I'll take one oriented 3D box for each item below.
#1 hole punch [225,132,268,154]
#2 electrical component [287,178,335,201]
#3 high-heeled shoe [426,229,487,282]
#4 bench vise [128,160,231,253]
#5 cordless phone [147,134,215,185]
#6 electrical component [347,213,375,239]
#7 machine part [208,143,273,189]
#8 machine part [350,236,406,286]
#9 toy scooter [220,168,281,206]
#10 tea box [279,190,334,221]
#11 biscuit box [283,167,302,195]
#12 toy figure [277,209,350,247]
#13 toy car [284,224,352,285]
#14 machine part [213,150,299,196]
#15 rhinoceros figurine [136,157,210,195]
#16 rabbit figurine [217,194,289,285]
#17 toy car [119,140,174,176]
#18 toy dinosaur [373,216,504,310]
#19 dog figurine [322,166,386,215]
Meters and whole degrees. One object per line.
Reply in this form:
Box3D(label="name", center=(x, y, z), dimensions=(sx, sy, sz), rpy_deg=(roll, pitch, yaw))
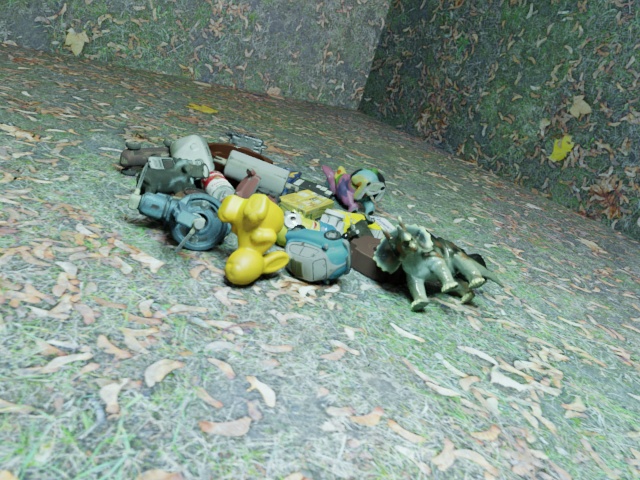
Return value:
Box3D(label="hole punch", center=(-0.247, -0.290, 1.767), dimensions=(0.142, 0.115, 0.092), rpy_deg=(16, 13, -4))
Box3D(label="electrical component", center=(-0.025, -0.133, 1.618), dimensions=(0.134, 0.058, 0.115), rpy_deg=(21, 23, 9))
Box3D(label="high-heeled shoe", center=(0.330, 0.044, 1.414), dimensions=(0.248, 0.086, 0.145), rpy_deg=(34, -7, -36))
Box3D(label="bench vise", center=(-0.281, -0.051, 1.099), dimensions=(0.223, 0.129, 0.241), rpy_deg=(31, -3, -19))
Box3D(label="cordless phone", center=(-0.385, -0.219, 1.438), dimensions=(0.184, 0.089, 0.146), rpy_deg=(1, 58, -44))
Box3D(label="electrical component", center=(0.107, -0.025, 1.407), dimensions=(0.102, 0.045, 0.078), rpy_deg=(-25, 82, -43))
Box3D(label="machine part", center=(-0.259, -0.221, 1.616), dimensions=(0.202, 0.087, 0.201), rpy_deg=(29, 23, 31))
Box3D(label="machine part", center=(0.152, 0.046, 1.311), dimensions=(0.179, 0.056, 0.179), rpy_deg=(14, 21, -6))
Box3D(label="toy scooter", center=(-0.153, -0.093, 1.267), dimensions=(0.075, 0.135, 0.183), rpy_deg=(20, 2, 41))
Box3D(label="tea box", center=(-0.044, -0.080, 1.452), dimensions=(0.098, 0.068, 0.169), rpy_deg=(26, 24, 23))
Box3D(label="biscuit box", center=(-0.115, -0.170, 1.634), dimensions=(0.063, 0.059, 0.203), rpy_deg=(20, 21, 7))
Box3D(label="toy figure", center=(-0.022, -0.007, 1.277), dimensions=(0.180, 0.089, 0.082), rpy_deg=(20, 7, -17))
Box3D(label="toy car", center=(-0.019, 0.035, 1.147), dimensions=(0.162, 0.109, 0.103), rpy_deg=(17, 37, 24))
Box3D(label="machine part", center=(-0.172, -0.181, 1.467), dimensions=(0.243, 0.079, 0.079), rpy_deg=(19, 21, -5))
Box3D(label="rhinoceros figurine", center=(-0.363, -0.152, 1.328), dimensions=(0.190, 0.112, 0.073), rpy_deg=(-15, 35, -41))
Box3D(label="rabbit figurine", center=(-0.139, 0.012, 1.067), dimensions=(0.122, 0.173, 0.162), rpy_deg=(1, -26, 26))
Box3D(label="toy car", center=(-0.459, -0.225, 1.465), dimensions=(0.053, 0.089, 0.202), rpy_deg=(25, 21, 23))
Box3D(label="toy dinosaur", center=(0.269, 0.049, 1.230), dimensions=(0.404, 0.131, 0.192), rpy_deg=(5, 53, -48))
Box3D(label="dog figurine", center=(0.096, -0.186, 1.693), dimensions=(0.108, 0.191, 0.219), rpy_deg=(-6, 46, -34))
